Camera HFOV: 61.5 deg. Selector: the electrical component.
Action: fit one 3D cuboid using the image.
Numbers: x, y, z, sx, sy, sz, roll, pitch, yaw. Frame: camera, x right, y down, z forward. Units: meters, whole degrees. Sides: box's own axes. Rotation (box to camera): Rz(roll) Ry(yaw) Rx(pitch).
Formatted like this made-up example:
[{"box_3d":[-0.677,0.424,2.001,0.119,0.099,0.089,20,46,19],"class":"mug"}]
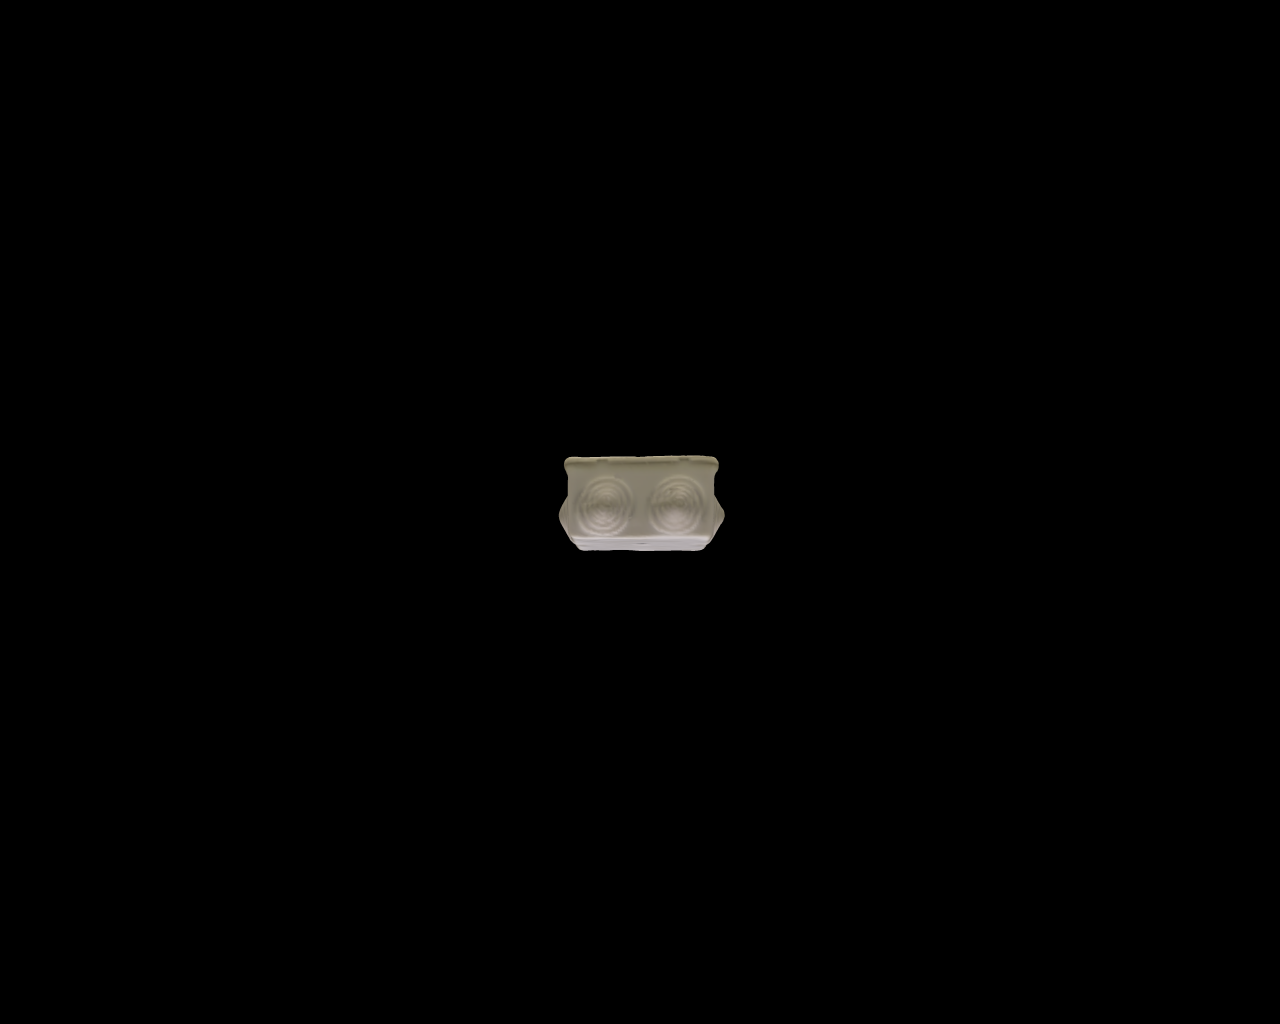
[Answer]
[{"box_3d":[0.001,-0.003,0.650,0.100,0.048,0.099,0,-7,0],"class":"electrical component"}]
